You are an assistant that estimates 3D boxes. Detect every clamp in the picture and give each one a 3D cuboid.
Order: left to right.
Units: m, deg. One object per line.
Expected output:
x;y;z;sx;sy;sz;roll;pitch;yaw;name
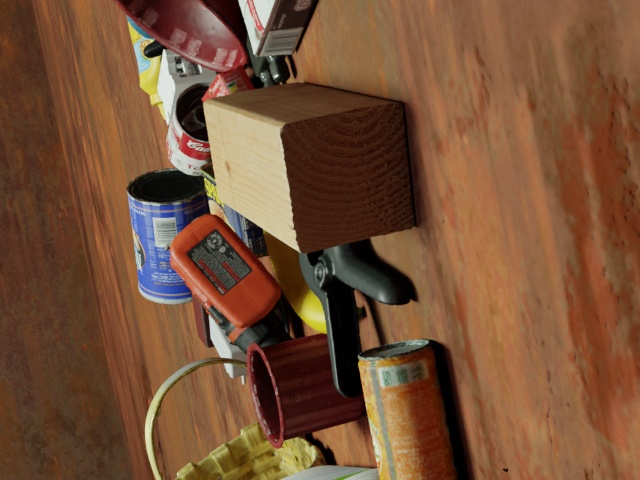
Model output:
0.020;0.023;0.835;0.120;0.039;0.171;-55;45;43;clamp

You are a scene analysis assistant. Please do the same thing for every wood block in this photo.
-0.015;-0.062;0.805;0.206;0.090;0.091;-149;49;-66;wood block

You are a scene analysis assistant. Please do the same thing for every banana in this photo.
-0.015;0.017;0.948;0.070;0.037;0.198;-53;48;28;banana

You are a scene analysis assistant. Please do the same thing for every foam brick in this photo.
-0.122;0.083;1.285;0.051;0.053;0.078;-149;49;-67;foam brick

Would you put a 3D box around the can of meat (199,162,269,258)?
-0.078;-0.033;1.072;0.102;0.057;0.084;-146;44;-66;can of meat

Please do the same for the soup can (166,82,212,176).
-0.128;-0.117;1.148;0.102;0.068;0.068;128;128;-67;soup can

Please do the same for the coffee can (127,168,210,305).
-0.182;-0.005;1.327;0.103;0.102;0.140;-130;33;-56;coffee can

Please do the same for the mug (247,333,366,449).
-0.013;0.131;0.934;0.117;0.081;0.093;108;145;-58;mug

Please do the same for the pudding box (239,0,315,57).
-0.038;-0.213;0.860;0.114;0.039;0.090;127;130;-65;pudding box

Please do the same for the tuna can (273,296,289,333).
-0.063;0.080;1.133;0.086;0.033;0.086;168;90;-72;tuna can

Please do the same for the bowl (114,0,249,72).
-0.123;-0.227;1.004;0.055;0.162;0.162;-59;12;-13;bowl

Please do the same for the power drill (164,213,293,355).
-0.076;0.058;0.997;0.184;0.057;0.188;46;167;8;power drill

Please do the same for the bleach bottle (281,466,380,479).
0.013;0.225;0.881;0.068;0.102;0.251;67;162;6;bleach bottle

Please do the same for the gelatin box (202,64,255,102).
-0.080;-0.121;1.034;0.073;0.030;0.089;63;161;-1;gelatin box

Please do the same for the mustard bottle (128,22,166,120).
-0.201;-0.243;1.303;0.096;0.058;0.191;-3;98;67;mustard bottle
